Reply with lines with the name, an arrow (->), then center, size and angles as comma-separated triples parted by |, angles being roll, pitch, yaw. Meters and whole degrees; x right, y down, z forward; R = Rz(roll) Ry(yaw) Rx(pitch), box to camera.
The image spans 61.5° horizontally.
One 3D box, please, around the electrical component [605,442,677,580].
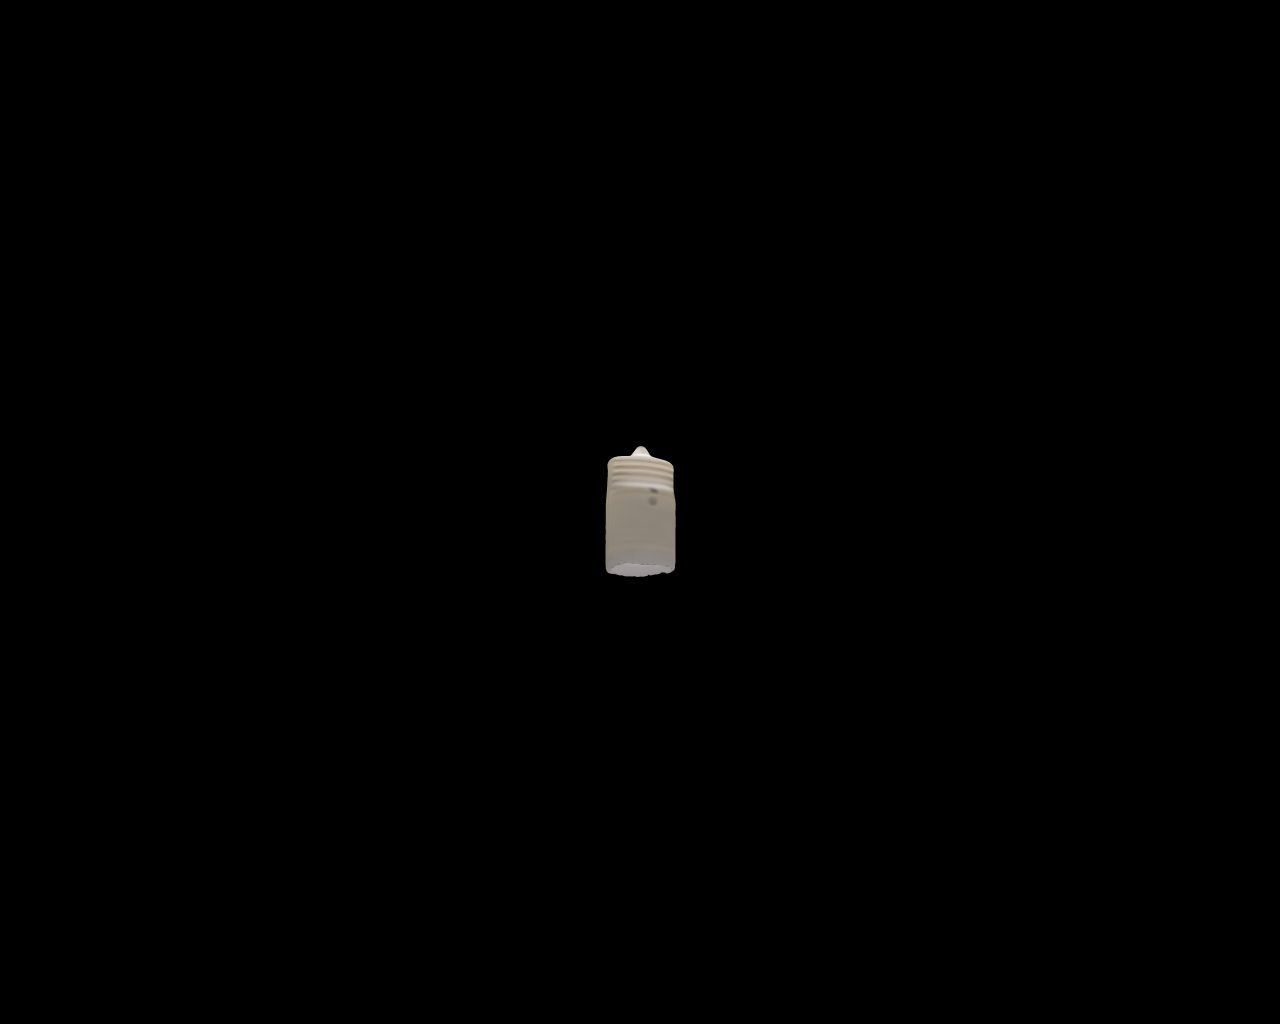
electrical component -> 0.001, -0.003, 0.650 | 0.043, 0.081, 0.043 | 0, -14, 0
